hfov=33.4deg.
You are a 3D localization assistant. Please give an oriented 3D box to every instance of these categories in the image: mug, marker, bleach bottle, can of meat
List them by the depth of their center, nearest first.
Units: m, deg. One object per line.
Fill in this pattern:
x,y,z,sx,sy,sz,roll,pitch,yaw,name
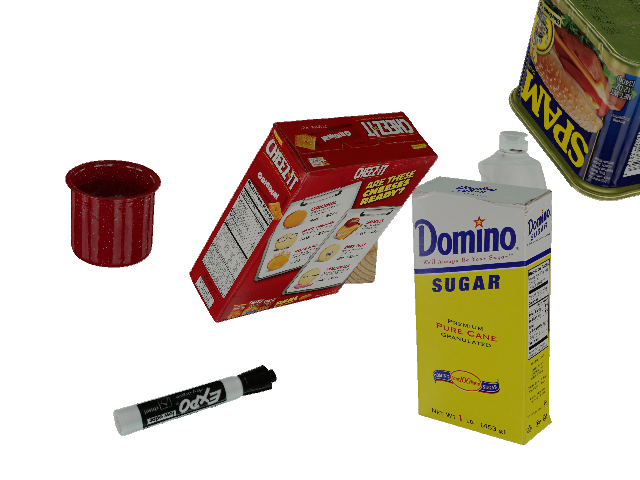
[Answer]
0.149,-0.086,0.562,0.057,0.084,0.102,-12,48,-16,can of meat
-0.088,0.113,0.766,0.121,0.020,0.020,-15,6,-23,marker
-0.209,-0.031,1.083,0.093,0.081,0.117,5,27,-3,mug
0.193,0.003,1.186,0.103,0.251,0.068,8,17,16,bleach bottle

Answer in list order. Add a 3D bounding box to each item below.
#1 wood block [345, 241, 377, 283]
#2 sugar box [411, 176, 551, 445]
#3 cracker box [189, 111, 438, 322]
0.017,-0.029,1.430,0.090,0.090,0.206,-2,27,-6,wood block
0.114,0.048,0.755,0.093,0.176,0.048,9,23,38,sugar box
-0.012,-0.024,1.019,0.163,0.072,0.214,-11,-33,-40,cracker box
